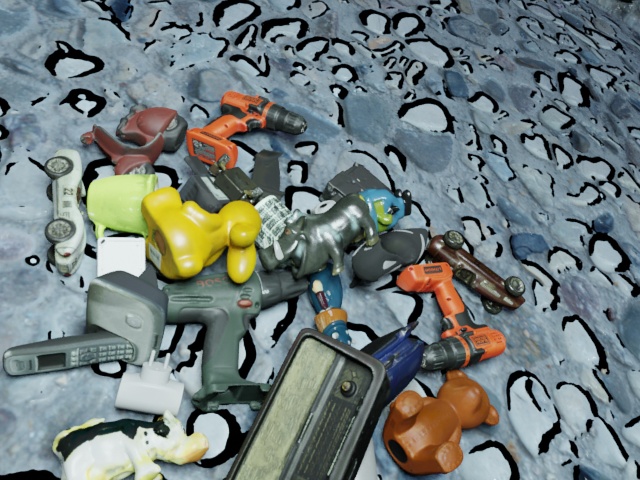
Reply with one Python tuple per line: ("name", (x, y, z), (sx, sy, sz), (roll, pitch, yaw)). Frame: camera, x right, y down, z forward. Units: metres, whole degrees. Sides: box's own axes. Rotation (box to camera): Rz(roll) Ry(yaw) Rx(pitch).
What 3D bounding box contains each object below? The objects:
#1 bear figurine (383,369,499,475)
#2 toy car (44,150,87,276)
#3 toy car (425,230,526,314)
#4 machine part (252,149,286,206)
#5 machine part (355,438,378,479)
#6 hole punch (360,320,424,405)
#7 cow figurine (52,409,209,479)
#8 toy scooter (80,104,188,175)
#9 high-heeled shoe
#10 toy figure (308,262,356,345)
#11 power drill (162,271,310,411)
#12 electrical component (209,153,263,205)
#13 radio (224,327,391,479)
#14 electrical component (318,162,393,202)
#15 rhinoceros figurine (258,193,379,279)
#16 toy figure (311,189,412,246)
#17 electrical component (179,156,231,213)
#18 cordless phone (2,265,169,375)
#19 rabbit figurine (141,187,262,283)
("bear figurine", (0.190, 0.254, 0.783), (0.196, 0.131, 0.120), (-22, 63, -28))
("toy car", (-0.371, -0.043, 0.785), (0.056, 0.073, 0.202), (-3, 57, -25))
("toy car", (0.283, 0.064, 0.989), (0.202, 0.089, 0.053), (39, 48, 6))
("machine part", (-0.103, -0.109, 0.979), (0.084, 0.039, 0.139), (12, 53, -9))
("machine part", (0.040, 0.326, 0.694), (0.079, 0.079, 0.243), (8, 52, -19))
("hole punch", (0.097, 0.195, 0.797), (0.142, 0.115, 0.092), (-25, 77, -36))
("cow figurine", (-0.223, 0.248, 0.644), (0.167, 0.068, 0.098), (-11, 55, -31))
("toy scooter", (-0.316, -0.171, 0.907), (0.135, 0.075, 0.184), (26, 54, -4))
("high-heeled shoe", (0.137, 0.005, 0.930), (0.086, 0.145, 0.249), (46, 53, 12))
("toy figure", (0.017, 0.110, 0.856), (0.064, 0.057, 0.154), (7, 54, -26))
("power drill", (-0.109, 0.133, 0.769), (0.232, 0.086, 0.207), (3, 59, -20))
("electrical component", (-0.134, -0.095, 0.891), (0.102, 0.045, 0.078), (49, 27, 8))
("radio", (-0.009, 0.239, 0.667), (0.131, 0.073, 0.229), (18, 69, 23))
("electrical component", (0.068, -0.075, 1.017), (0.115, 0.058, 0.134), (39, 49, 9))
("rhinoceros figurine", (-0.002, -0.002, 0.820), (0.190, 0.073, 0.112), (-30, 108, -14))
("toy figure", (0.070, -0.038, 0.919), (0.180, 0.082, 0.089), (-13, 75, -11))
("electrical component", (-0.194, -0.083, 0.895), (0.119, 0.047, 0.075), (48, 26, 13))
("cordless phone", (-0.289, 0.106, 0.662), (0.184, 0.146, 0.089), (-7, 51, -30))
("rabbit figurine", (-0.153, -0.014, 0.784), (0.173, 0.121, 0.163), (-20, 36, -41))
